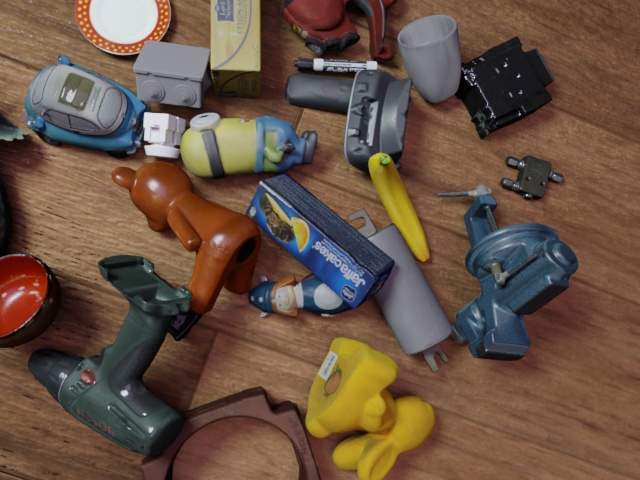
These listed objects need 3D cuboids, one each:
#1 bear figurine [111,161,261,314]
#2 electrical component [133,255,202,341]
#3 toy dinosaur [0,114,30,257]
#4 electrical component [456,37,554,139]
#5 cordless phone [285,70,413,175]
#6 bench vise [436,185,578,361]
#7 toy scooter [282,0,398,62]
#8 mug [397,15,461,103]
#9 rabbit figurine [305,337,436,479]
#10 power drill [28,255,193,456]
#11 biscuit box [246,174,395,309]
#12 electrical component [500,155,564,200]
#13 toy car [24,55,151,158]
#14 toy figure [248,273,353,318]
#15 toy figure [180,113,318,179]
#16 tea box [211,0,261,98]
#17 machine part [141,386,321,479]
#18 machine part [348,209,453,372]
[{"bbox_3d":[-0.177,-0.016,0.696,0.196,0.120,0.131,28,114,17],"label":"bear figurine"},{"bbox_3d":[-0.209,0.075,0.693,0.119,0.075,0.048,40,78,-5],"label":"electrical component"},{"bbox_3d":[-0.453,-0.033,0.657,0.192,0.131,0.404,-9,90,-9],"label":"toy dinosaur"},{"bbox_3d":[0.281,-0.234,0.813,0.134,0.058,0.115,-29,90,-10],"label":"electrical component"},{"bbox_3d":[0.034,-0.174,0.768,0.184,0.088,0.146,9,81,4],"label":"cordless phone"},{"bbox_3d":[0.239,0.034,0.733,0.129,0.223,0.241,3,52,-12],"label":"bench vise"},{"bbox_3d":[0.043,-0.316,0.782,0.184,0.075,0.135,-18,91,-13],"label":"toy scooter"},{"bbox_3d":[0.156,-0.258,0.781,0.081,0.110,0.107,-36,132,-12],"label":"mug"},{"bbox_3d":[0.076,0.229,0.698,0.173,0.122,0.162,30,72,-23],"label":"rabbit figurine"},{"bbox_3d":[-0.243,0.124,0.622,0.232,0.086,0.207,29,100,23],"label":"power drill"},{"bbox_3d":[-0.001,-0.002,0.703,0.203,0.063,0.059,40,123,16],"label":"biscuit box"},{"bbox_3d":[0.323,-0.092,0.818,0.094,0.021,0.063,17,81,-7],"label":"electrical component"},{"bbox_3d":[-0.310,-0.173,0.698,0.162,0.103,0.109,19,81,-3],"label":"toy car"},{"bbox_3d":[-0.020,0.073,0.731,0.154,0.057,0.064,-4,68,-7],"label":"toy figure"},{"bbox_3d":[-0.097,-0.125,0.731,0.180,0.082,0.089,4,74,-12],"label":"toy figure"},{"bbox_3d":[-0.115,-0.294,0.743,0.068,0.098,0.169,1,85,-8],"label":"tea box"},{"bbox_3d":[-0.105,0.301,0.674,0.201,0.087,0.201,-18,84,-10],"label":"machine part"},{"bbox_3d":[0.110,0.067,0.740,0.079,0.079,0.243,-28,86,-11],"label":"machine part"}]
